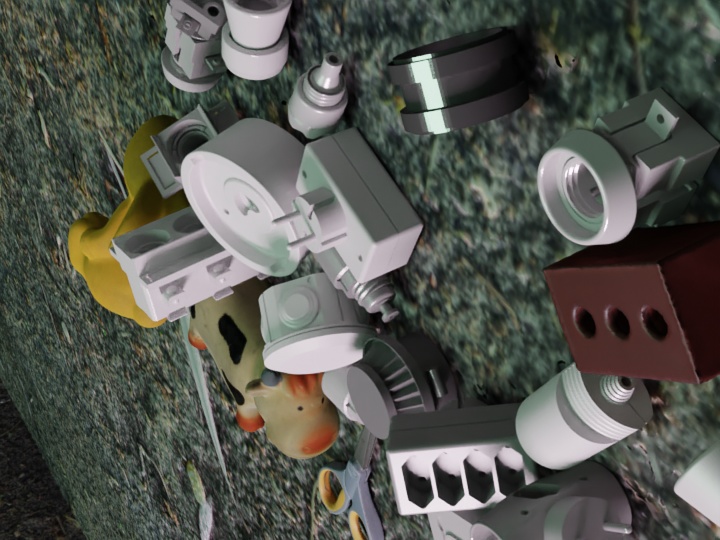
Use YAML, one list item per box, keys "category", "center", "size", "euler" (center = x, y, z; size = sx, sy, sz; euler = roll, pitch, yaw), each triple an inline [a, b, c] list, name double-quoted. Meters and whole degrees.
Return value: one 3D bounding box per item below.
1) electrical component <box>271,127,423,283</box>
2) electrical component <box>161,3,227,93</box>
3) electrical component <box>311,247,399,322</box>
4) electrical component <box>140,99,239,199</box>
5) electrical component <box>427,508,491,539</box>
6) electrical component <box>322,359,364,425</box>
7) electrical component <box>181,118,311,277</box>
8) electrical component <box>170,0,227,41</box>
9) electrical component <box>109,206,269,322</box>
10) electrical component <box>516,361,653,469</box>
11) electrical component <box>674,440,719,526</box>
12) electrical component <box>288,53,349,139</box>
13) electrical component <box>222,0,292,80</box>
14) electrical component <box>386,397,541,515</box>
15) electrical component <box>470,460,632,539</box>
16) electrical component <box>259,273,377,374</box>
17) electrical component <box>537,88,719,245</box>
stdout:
- category: "electrical component"
  center: [-0.017, -0.034, 0.668]
  size: [0.083, 0.076, 0.047]
  euler: [56, 154, 21]
- category: "electrical component"
  center: [-0.122, -0.166, 0.802]
  size: [0.066, 0.048, 0.055]
  euler: [56, 146, 22]
- category: "electrical component"
  center: [0.000, 0.000, 0.706]
  size: [0.078, 0.040, 0.040]
  euler: [56, 153, 21]
- category: "electrical component"
  center: [-0.123, -0.089, 0.839]
  size: [0.042, 0.081, 0.064]
  euler: [59, -177, 20]
- category: "electrical component"
  center: [0.093, 0.182, 0.657]
  size: [0.078, 0.057, 0.113]
  euler: [20, 129, 58]
- category: "electrical component"
  center: [0.005, 0.092, 0.776]
  size: [0.078, 0.040, 0.040]
  euler: [40, 144, 44]
- category: "electrical component"
  center: [-0.065, -0.056, 0.753]
  size: [0.108, 0.060, 0.108]
  euler: [31, 148, 22]
- category: "electrical component"
  center: [-0.105, -0.186, 0.740]
  size: [0.048, 0.066, 0.055]
  euler: [34, 167, -10]
- category: "electrical component"
  center: [-0.123, -0.014, 0.843]
  size: [0.079, 0.121, 0.063]
  euler: [34, 142, 50]
- category: "electrical component"
  center: [0.113, 0.068, 0.534]
  size: [0.043, 0.043, 0.081]
  euler: [60, 154, 14]
- category: "electrical component"
  center: [0.167, 0.099, 0.451]
  size: [0.055, 0.045, 0.045]
  euler: [52, 152, 29]
- category: "electrical component"
  center: [-0.023, -0.110, 0.665]
  size: [0.035, 0.035, 0.061]
  euler: [58, 151, 19]
- category: "electrical component"
  center: [-0.068, -0.158, 0.700]
  size: [0.045, 0.045, 0.055]
  euler: [52, 152, 29]
- category: "electrical component"
  center: [0.063, 0.101, 0.640]
  size: [0.075, 0.083, 0.047]
  euler: [-76, -24, -64]
- category: "electrical component"
  center: [0.109, 0.136, 0.560]
  size: [0.079, 0.077, 0.043]
  euler: [-18, 94, 65]
- category: "electrical component"
  center: [-0.030, 0.038, 0.746]
  size: [0.080, 0.080, 0.051]
  euler: [126, 136, -62]
- category: "electrical component"
  center: [0.107, -0.039, 0.439]
  size: [0.048, 0.055, 0.066]
  euler: [53, 152, 28]
